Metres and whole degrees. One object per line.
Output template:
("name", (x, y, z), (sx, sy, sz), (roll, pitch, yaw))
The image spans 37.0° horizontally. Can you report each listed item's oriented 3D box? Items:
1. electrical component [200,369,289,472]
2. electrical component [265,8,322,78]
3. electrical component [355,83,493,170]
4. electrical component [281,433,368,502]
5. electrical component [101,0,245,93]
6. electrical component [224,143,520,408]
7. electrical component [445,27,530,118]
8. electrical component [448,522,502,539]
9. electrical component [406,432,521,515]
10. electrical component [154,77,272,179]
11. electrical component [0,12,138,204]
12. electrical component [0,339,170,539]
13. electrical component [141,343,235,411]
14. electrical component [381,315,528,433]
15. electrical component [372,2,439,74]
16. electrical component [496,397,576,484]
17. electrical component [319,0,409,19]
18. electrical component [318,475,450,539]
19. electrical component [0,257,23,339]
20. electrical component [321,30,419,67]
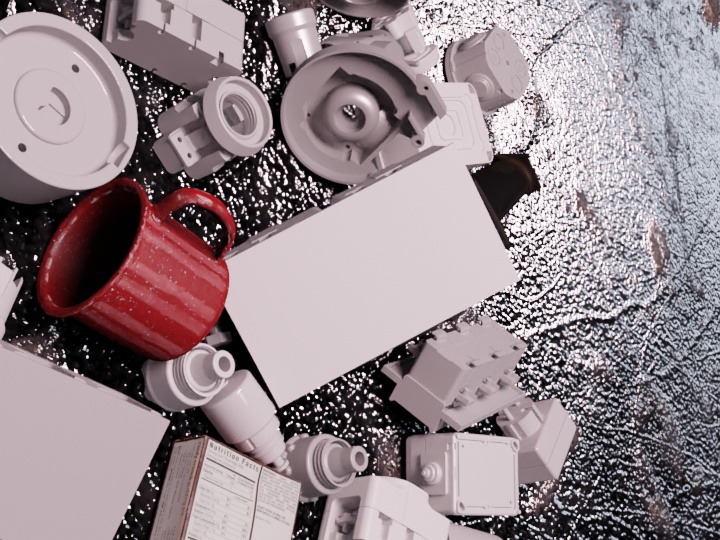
("electrical component", (-0.074, 0.103, 0.723), (0.078, 0.040, 0.040), (57, 42, -18))
("electrical component", (-0.050, -0.180, 0.857), (0.040, 0.040, 0.046), (-28, 103, -50))
("electrical component", (0.056, -0.119, 0.941), (0.113, 0.057, 0.078), (-12, 86, -50))
("electrical component", (-0.023, 0.136, 0.752), (0.048, 0.062, 0.048), (20, 62, -43))
("electrical component", (-0.129, -0.171, 0.754), (0.089, 0.050, 0.055), (22, 61, -43))
("electrical component", (0.000, 0.000, 0.751), (0.186, 0.060, 0.105), (-28, 100, -4))
("electrical component", (0.124, -0.193, 1.050), (0.080, 0.051, 0.080), (20, 62, -43))
("electrical component", (0.077, 0.240, 0.841), (0.077, 0.044, 0.079), (26, 58, -41))
("electrical component", (0.075, 0.163, 0.853), (0.096, 0.061, 0.061), (13, 72, -43))
("electrical component", (-0.100, -0.102, 0.757), (0.058, 0.057, 0.078), (59, 41, -15))
("electrical component", (-0.195, -0.091, 0.641), (0.108, 0.060, 0.108), (20, 62, -43))
("electrical component", (-0.191, 0.086, 0.563), (0.150, 0.062, 0.089), (32, 78, -37))
("electrical component", (-0.106, 0.065, 0.683), (0.043, 0.062, 0.043), (20, 62, -43))
("electrical component", (0.084, 0.081, 0.872), (0.079, 0.063, 0.121), (37, 24, 24))
("electrical component", (0.040, -0.202, 0.958), (0.055, 0.048, 0.066), (59, 14, -21))
("electrical component", (0.147, 0.139, 0.956), (0.076, 0.047, 0.065), (54, 43, -20))
("electrical component", (0.002, -0.259, 0.903), (0.099, 0.099, 0.064), (30, 62, -39))
("electrical component", (0.019, 0.188, 0.790), (0.089, 0.050, 0.055), (38, 51, -34))
("electrical component", (-0.213, 0.018, 0.598), (0.040, 0.040, 0.046), (42, 42, -31))
("electrical component", (0.010, -0.172, 0.893), (0.077, 0.079, 0.043), (-28, 123, -50))
